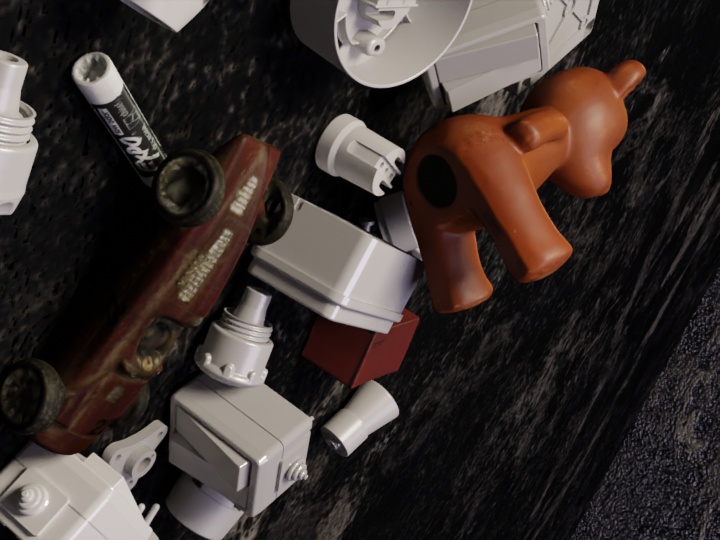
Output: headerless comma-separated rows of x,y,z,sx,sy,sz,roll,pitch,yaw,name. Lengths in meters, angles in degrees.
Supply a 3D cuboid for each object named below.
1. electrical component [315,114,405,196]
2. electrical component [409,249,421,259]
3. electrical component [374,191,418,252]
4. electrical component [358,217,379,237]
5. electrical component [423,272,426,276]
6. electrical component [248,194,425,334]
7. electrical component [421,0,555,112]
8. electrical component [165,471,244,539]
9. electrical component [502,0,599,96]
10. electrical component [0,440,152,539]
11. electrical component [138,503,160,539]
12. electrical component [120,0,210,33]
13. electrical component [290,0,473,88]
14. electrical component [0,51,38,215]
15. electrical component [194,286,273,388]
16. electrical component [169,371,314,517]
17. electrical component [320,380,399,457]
0.001,-0.073,0.693,0.040,0.046,0.040,-43,152,-30,electrical component
0.051,-0.033,0.849,0.062,0.043,0.043,-44,154,-32,electrical component
0.043,-0.039,0.795,0.055,0.045,0.045,-17,156,7,electrical component
0.000,0.000,0.793,0.040,0.040,0.078,-22,125,-54,electrical component
0.062,-0.016,0.899,0.040,0.040,0.046,-56,151,-3,electrical component
-0.014,-0.002,0.715,0.057,0.078,0.113,-62,157,3,electrical component
0.081,-0.149,0.684,0.096,0.061,0.061,-19,154,4,electrical component
-0.105,0.159,0.767,0.047,0.055,0.055,-54,157,1,electrical component
0.128,-0.200,0.774,0.109,0.056,0.108,-43,153,-31,electrical component
-0.164,0.134,0.606,0.061,0.062,0.096,-49,156,-20,electrical component
-0.159,0.187,0.709,0.079,0.043,0.077,-58,157,1,electrical component
-0.082,-0.147,0.435,0.077,0.044,0.079,-59,157,3,electrical component
0.011,-0.153,0.590,0.099,0.064,0.099,-44,154,-29,electrical component
-0.148,-0.055,0.423,0.043,0.043,0.062,-10,127,-60,electrical component
-0.076,0.041,0.691,0.048,0.048,0.062,6,107,-65,electrical component
-0.078,0.115,0.710,0.061,0.096,0.061,-36,149,-40,electrical component
-0.003,0.134,0.957,0.065,0.044,0.044,-41,152,-24,electrical component
